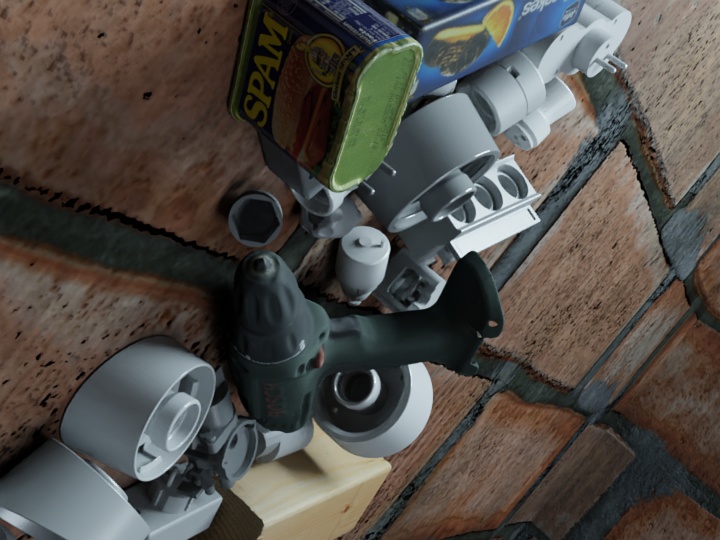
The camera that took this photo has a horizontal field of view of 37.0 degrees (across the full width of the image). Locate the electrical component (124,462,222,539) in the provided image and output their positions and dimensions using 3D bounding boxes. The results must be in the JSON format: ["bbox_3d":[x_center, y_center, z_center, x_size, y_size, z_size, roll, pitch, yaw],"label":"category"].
[{"bbox_3d":[-0.151,0.179,0.851,0.083,0.047,0.075,-18,141,-52],"label":"electrical component"}]

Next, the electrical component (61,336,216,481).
[{"bbox_3d":[-0.147,0.093,0.736,0.099,0.064,0.099,-53,160,-29],"label":"electrical component"}]

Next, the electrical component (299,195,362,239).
[{"bbox_3d":[-0.017,-0.040,0.774,0.035,0.035,0.061,-57,159,16],"label":"electrical component"}]

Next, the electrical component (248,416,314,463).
[{"bbox_3d":[-0.080,0.143,0.930,0.081,0.043,0.043,-9,135,-57],"label":"electrical component"}]

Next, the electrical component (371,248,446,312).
[{"bbox_3d":[0.048,0.020,0.958,0.050,0.056,0.089,-50,157,0],"label":"electrical component"}]

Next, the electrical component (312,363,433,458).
[{"bbox_3d":[0.005,0.108,0.956,0.108,0.108,0.060,-49,151,-2],"label":"electrical component"}]

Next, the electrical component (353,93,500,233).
[{"bbox_3d":[0.051,-0.070,0.776,0.108,0.060,0.108,-33,170,-7],"label":"electrical component"}]

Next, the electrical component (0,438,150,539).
[{"bbox_3d":[-0.187,0.157,0.692,0.064,0.099,0.099,-47,158,-23],"label":"electrical component"}]

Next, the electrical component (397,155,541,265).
[{"bbox_3d":[0.089,-0.051,0.912,0.121,0.078,0.063,-24,168,-46],"label":"electrical component"}]

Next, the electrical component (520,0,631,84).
[{"bbox_3d":[0.181,-0.180,0.868,0.138,0.074,0.052,-25,147,-45],"label":"electrical component"}]

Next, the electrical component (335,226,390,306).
[{"bbox_3d":[0.000,0.000,0.860,0.040,0.040,0.078,-35,153,-31],"label":"electrical component"}]

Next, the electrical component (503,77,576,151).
[{"bbox_3d":[0.149,-0.135,0.918,0.055,0.045,0.045,-45,157,-9],"label":"electrical component"}]

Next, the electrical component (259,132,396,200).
[{"bbox_3d":[-0.012,-0.075,0.673,0.066,0.077,0.047,-42,156,-17],"label":"electrical component"}]

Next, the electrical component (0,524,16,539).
[{"bbox_3d":[-0.250,0.179,0.675,0.066,0.048,0.055,-51,149,4],"label":"electrical component"}]

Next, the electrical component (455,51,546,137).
[{"bbox_3d":[0.107,-0.136,0.829,0.047,0.055,0.055,-38,155,-17],"label":"electrical component"}]

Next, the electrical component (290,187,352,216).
[{"bbox_3d":[-0.019,-0.065,0.726,0.046,0.040,0.040,-43,157,-30],"label":"electrical component"}]

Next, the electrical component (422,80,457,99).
[{"bbox_3d":[0.052,-0.136,0.752,0.035,0.035,0.061,-54,159,9],"label":"electrical component"}]
